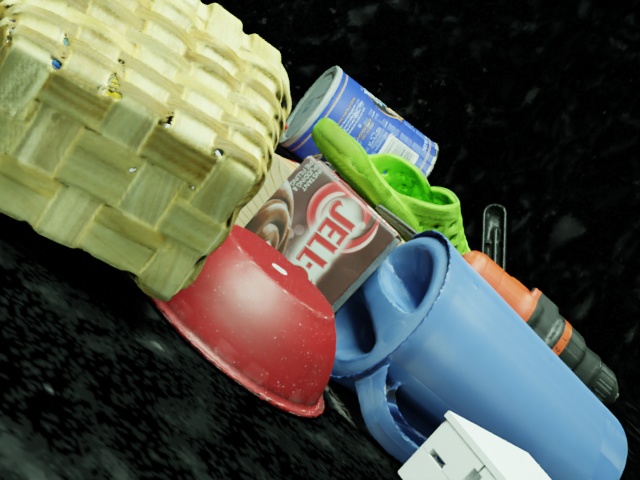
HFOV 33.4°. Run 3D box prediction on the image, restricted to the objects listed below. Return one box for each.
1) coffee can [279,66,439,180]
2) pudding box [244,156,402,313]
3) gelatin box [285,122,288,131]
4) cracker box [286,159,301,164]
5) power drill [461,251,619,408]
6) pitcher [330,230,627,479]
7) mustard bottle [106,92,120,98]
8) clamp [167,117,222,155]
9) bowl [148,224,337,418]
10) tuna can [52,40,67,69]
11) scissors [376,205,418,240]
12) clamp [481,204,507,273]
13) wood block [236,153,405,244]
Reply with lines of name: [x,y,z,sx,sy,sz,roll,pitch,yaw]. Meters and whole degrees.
coffee can: [0.041,-0.103,1.142,0.140,0.103,0.103,36,10,-15]
pudding box: [-0.009,0.009,0.789,0.090,0.113,0.039,43,6,15]
gelatin box: [-0.080,-0.099,1.102,0.030,0.089,0.073,42,8,22]
cracker box: [0.030,0.004,1.135,0.214,0.072,0.164,41,8,7]
power drill: [0.153,0.094,0.958,0.184,0.057,0.188,42,-28,-9]
pitcher: [0.121,0.122,0.810,0.242,0.149,0.145,41,-7,-22]
mustard bottle: [-0.208,-0.143,0.873,0.096,0.058,0.192,31,14,-42]
clamp: [-0.117,-0.088,0.807,0.120,0.039,0.171,6,-21,6]
bowl: [-0.042,0.039,0.689,0.162,0.055,0.162,40,8,-7]
tuna can: [-0.190,-0.150,0.767,0.086,0.034,0.086,44,7,-7]
scissors: [0.128,0.043,0.985,0.202,0.016,0.096,33,-26,7]
clamp: [0.177,0.074,1.100,0.164,0.036,0.210,-57,142,-57]
wood block: [-0.005,0.001,0.924,0.090,0.091,0.205,44,9,19]
